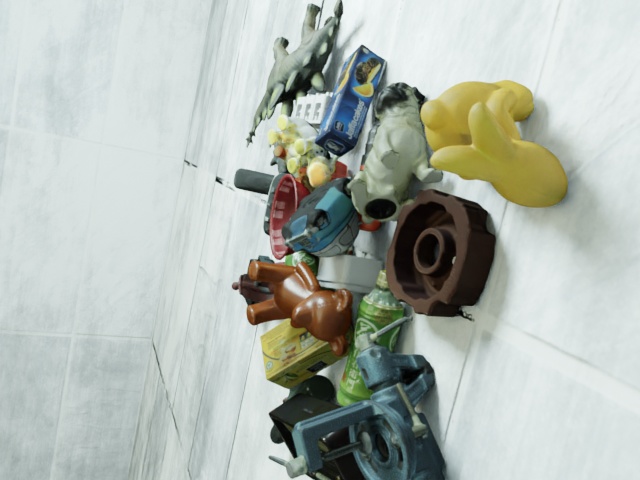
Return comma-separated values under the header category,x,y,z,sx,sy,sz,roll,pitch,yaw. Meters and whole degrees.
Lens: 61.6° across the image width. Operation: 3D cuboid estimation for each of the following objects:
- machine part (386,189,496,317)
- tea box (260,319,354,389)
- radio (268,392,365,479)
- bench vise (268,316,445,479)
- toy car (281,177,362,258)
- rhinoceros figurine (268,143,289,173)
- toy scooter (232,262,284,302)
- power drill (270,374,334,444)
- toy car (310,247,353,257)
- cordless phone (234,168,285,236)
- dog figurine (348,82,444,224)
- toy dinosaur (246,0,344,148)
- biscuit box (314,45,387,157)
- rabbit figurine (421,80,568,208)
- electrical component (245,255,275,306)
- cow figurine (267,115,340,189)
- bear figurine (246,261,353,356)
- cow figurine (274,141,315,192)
category,x,y,z,sx,sy,sz,roll,pitch,yaw
machine part,0.161,0.018,0.732,0.179,0.056,0.179,-32,53,57
tea box,-0.022,0.185,0.974,0.170,0.068,0.098,-34,45,22
radio,0.011,0.331,0.866,0.131,0.073,0.230,63,155,-6
bench vise,0.057,0.231,0.691,0.129,0.240,0.223,-33,69,55
toy car,0.016,-0.026,0.883,0.109,0.103,0.162,-26,22,39
rhinoceros figurine,-0.077,-0.203,1.305,0.112,0.073,0.190,113,152,-44
toy scooter,-0.121,0.098,1.218,0.184,0.135,0.075,-40,45,54
power drill,-0.058,0.285,1.087,0.232,0.086,0.207,-49,36,47
toy car,-0.002,-0.003,1.065,0.202,0.073,0.056,30,108,64
cordless phone,-0.117,-0.083,1.205,0.089,0.184,0.146,-20,-57,-77
dog figurine,0.107,-0.139,0.859,0.172,0.121,0.191,-41,35,37
toy dinosaur,-0.069,-0.380,1.258,0.471,0.105,0.198,-36,42,54
biscuit box,0.056,-0.250,0.969,0.063,0.059,0.202,-23,44,59
rabbit figurine,0.202,-0.107,0.603,0.122,0.162,0.173,-52,54,27
electrical component,-0.150,0.109,1.370,0.115,0.058,0.134,48,126,57
cow figurine,-0.016,-0.160,1.002,0.167,0.098,0.068,54,129,23
bear figurine,-0.034,0.110,0.880,0.196,0.132,0.120,-145,57,-62
cow figurine,-0.031,-0.177,1.148,0.085,0.127,0.195,-43,56,19
